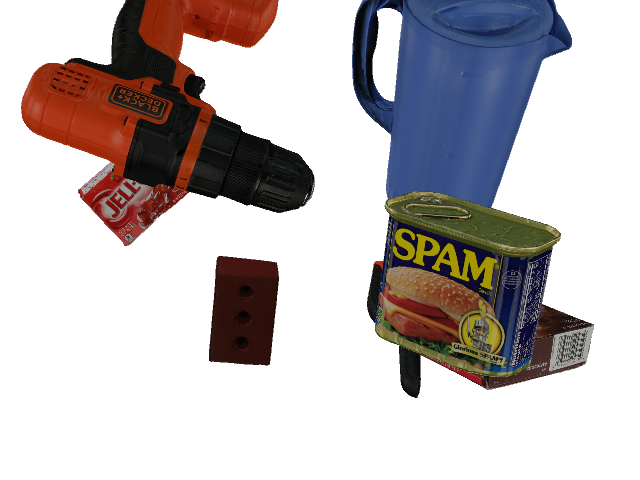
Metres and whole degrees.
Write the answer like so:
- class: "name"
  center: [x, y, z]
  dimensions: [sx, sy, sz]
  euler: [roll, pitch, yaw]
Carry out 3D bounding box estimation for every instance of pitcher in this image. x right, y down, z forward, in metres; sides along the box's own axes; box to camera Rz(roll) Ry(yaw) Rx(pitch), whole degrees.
- class: "pitcher"
  center: [0.117, -0.127, 0.989]
  dimensions: [0.144, 0.243, 0.149]
  euler: [-18, 51, -22]

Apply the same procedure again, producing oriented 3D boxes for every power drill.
- class: "power drill"
  center: [-0.080, -0.109, 0.700]
  dimensions: [0.184, 0.187, 0.057]
  euler: [20, -44, -8]

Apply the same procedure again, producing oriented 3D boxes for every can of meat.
- class: "can of meat"
  center: [0.083, 0.025, 0.635]
  dimensions: [0.102, 0.084, 0.057]
  euler: [20, 23, 33]

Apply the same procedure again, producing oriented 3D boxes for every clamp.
- class: "clamp"
  center: [0.109, 0.082, 1.065]
  dimensions: [0.120, 0.039, 0.171]
  euler: [-3, 43, -24]

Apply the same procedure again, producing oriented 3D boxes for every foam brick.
- class: "foam brick"
  center: [-0.064, 0.058, 0.894]
  dimensions: [0.053, 0.078, 0.051]
  euler: [4, 13, -4]

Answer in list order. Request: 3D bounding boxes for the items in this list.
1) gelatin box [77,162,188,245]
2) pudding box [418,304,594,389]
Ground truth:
- class: "gelatin box"
  center: [-0.193, -0.050, 1.102]
  dimensions: [0.089, 0.073, 0.030]
  euler: [-41, 27, -4]
- class: "pudding box"
  center: [0.141, 0.076, 0.832]
  dimensions: [0.113, 0.039, 0.090]
  euler: [-5, 18, -35]
